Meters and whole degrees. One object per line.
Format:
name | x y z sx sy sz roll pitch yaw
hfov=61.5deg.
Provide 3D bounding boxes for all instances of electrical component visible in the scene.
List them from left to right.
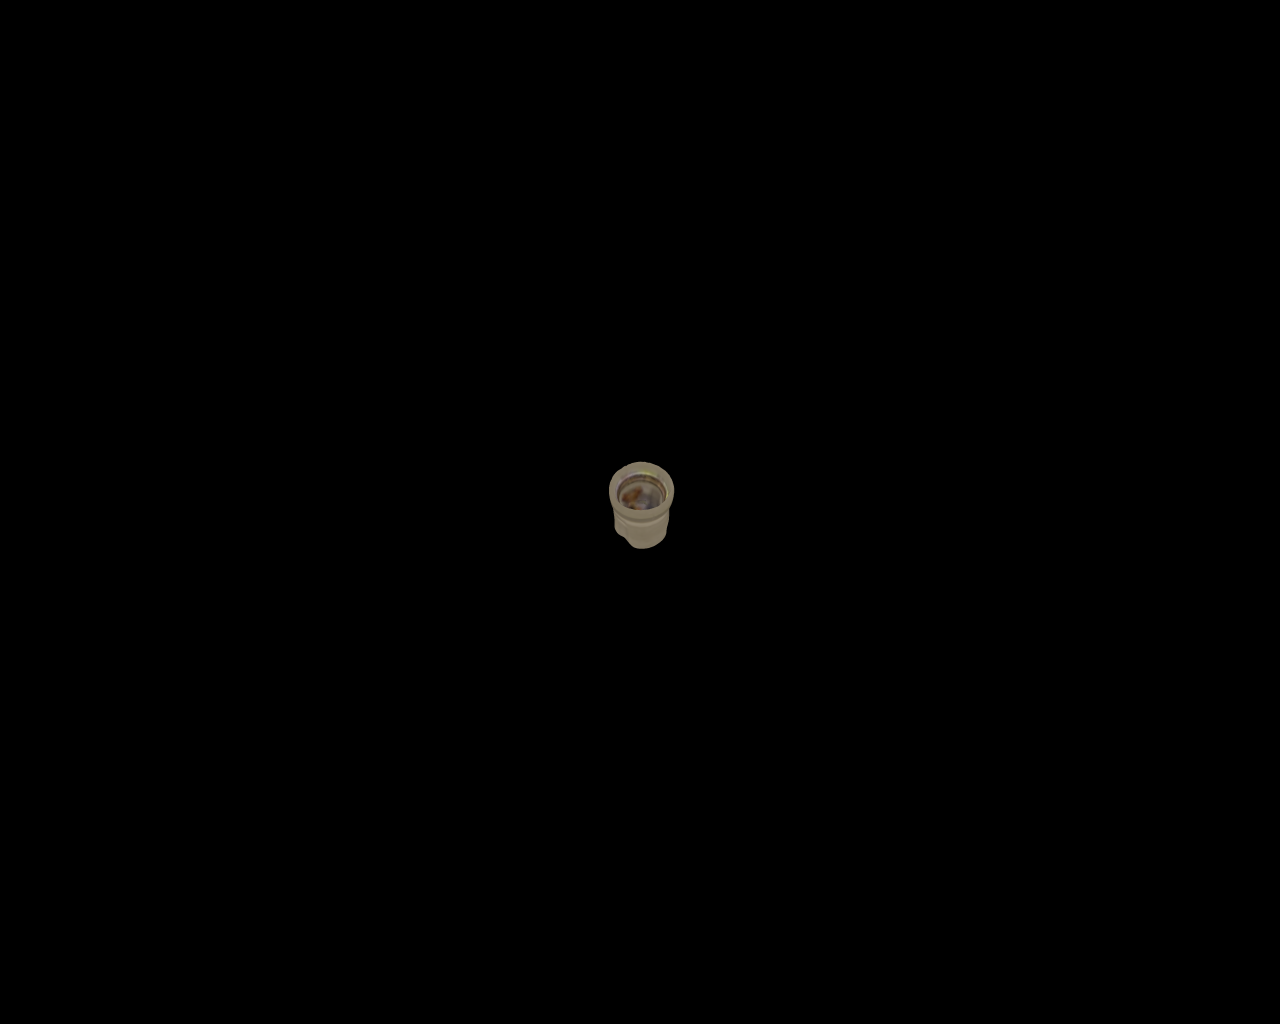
electrical component | 0.001 -0.003 0.650 0.040 0.040 0.046 0 -36 0
